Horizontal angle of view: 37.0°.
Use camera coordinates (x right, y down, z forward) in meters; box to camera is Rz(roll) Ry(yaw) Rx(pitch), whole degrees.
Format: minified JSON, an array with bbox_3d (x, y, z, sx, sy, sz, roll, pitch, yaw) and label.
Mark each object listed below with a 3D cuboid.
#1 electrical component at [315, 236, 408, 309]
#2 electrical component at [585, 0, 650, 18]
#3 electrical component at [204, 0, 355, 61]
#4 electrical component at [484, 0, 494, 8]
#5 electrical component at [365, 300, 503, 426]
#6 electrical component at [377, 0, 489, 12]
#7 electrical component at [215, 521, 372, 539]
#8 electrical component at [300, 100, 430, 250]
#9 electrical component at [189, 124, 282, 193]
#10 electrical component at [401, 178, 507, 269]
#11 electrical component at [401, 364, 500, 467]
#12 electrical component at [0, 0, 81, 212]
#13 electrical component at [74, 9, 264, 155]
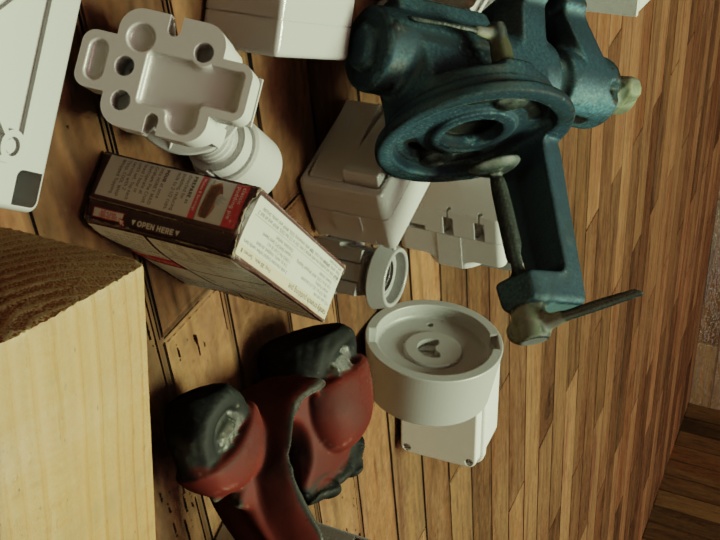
[{"bbox_3d":[0.000,0.000,0.743,0.066,0.055,0.048,-3,105,-66],"label":"electrical component"},{"bbox_3d":[0.155,-0.257,0.841,0.062,0.150,0.089,-44,141,-49],"label":"electrical component"},{"bbox_3d":[-0.040,-0.155,0.582,0.083,0.047,0.075,-20,121,-63],"label":"electrical component"},{"bbox_3d":[0.078,-0.187,0.823,0.089,0.056,0.050,-61,152,-33],"label":"electrical component"},{"bbox_3d":[0.056,0.078,0.852,0.108,0.108,0.060,-46,147,-50],"label":"electrical component"},{"bbox_3d":[0.069,-0.220,0.760,0.079,0.063,0.121,42,53,-17],"label":"electrical component"},{"bbox_3d":[-0.048,0.214,0.681,0.108,0.109,0.056,-65,151,-25],"label":"electrical component"},{"bbox_3d":[0.009,-0.072,0.720,0.096,0.062,0.061,-62,152,-31],"label":"electrical component"},{"bbox_3d":[-0.071,-0.064,0.569,0.078,0.040,0.040,38,67,-65],"label":"electrical component"},{"bbox_3d":[0.081,-0.040,0.862,0.050,0.089,0.055,-56,149,-40],"label":"electrical component"},{"bbox_3d":[0.079,0.110,0.951,0.057,0.078,0.113,-49,144,-52],"label":"electrical component"},{"bbox_3d":[-0.152,-0.080,0.359,0.109,0.056,0.108,10,93,-67],"label":"electrical component"},{"bbox_3d":[-0.084,-0.084,0.497,0.057,0.078,0.058,21,83,-85],"label":"electrical component"}]
